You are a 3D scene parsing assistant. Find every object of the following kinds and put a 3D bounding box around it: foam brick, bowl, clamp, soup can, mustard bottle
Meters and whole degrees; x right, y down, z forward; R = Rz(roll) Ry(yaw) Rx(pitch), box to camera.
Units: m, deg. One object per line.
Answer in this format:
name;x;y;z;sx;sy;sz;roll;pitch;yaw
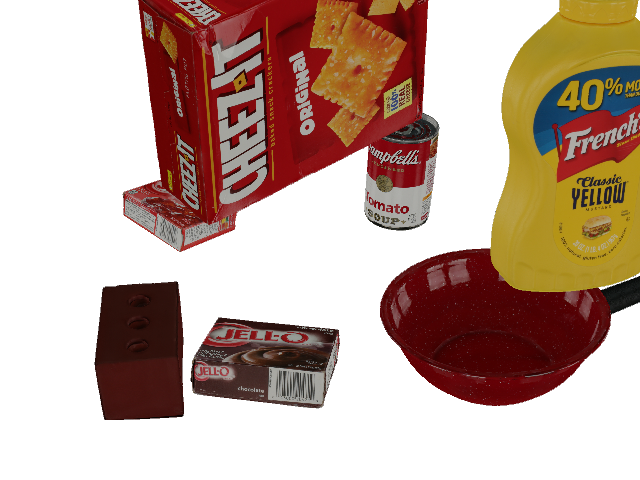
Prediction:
foam brick;-0.117;0.072;0.699;0.053;0.051;0.078;-4;37;-5
bowl;0.123;0.069;0.768;0.162;0.055;0.162;-3;31;1
clamp;0.236;0.060;1.034;0.171;0.039;0.120;-35;43;-28
soup can;0.079;-0.070;1.058;0.068;0.102;0.068;2;33;-1
mustard bottle;0.149;-0.066;0.602;0.096;0.192;0.058;-7;28;-11

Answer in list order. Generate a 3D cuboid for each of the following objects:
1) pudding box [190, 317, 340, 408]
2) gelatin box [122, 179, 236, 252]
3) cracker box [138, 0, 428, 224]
pudding box;-0.045;0.102;0.909;0.113;0.039;0.090;7;20;6
gelatin box;-0.138;-0.030;1.042;0.089;0.030;0.073;31;37;32
cracker box;-0.017;-0.128;0.777;0.213;0.164;0.072;-29;49;-29
